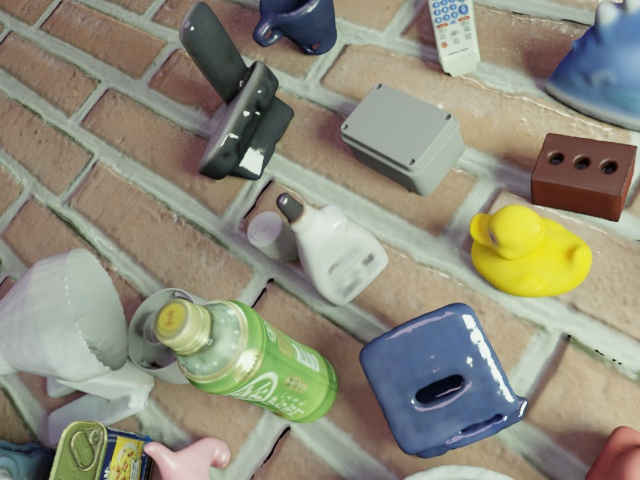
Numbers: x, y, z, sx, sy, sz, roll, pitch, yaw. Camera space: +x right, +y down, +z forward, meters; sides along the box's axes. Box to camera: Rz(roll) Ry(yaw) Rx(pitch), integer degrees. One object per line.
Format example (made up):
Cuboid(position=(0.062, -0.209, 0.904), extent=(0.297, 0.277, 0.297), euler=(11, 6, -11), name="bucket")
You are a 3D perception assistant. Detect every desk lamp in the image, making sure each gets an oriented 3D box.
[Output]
Cuboid(position=(-0.259, 0.115, 0.566), extent=(0.203, 0.214, 0.117), euler=(-27, 57, 11), name="desk lamp")

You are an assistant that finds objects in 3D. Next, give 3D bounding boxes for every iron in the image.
Cuboid(position=(0.318, -0.167, 0.478), extent=(0.257, 0.142, 0.119), euler=(9, 69, 29), name="iron")

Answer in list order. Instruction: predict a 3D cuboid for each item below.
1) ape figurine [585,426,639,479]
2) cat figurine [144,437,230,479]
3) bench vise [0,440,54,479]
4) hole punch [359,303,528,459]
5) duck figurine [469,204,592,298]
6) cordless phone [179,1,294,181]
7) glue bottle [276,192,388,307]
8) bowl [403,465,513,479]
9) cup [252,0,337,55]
Cuboid(position=(0.218, 0.164, 0.388), extent=(0.076, 0.092, 0.078), euler=(-15, 60, 18), name="ape figurine")
Cuboid(position=(-0.120, 0.233, 0.498), extent=(0.067, 0.118, 0.127), euler=(-35, 56, 6), name="cat figurine")
Cuboid(position=(-0.399, 0.205, 0.583), extent=(0.207, 0.220, 0.121), euler=(-8, 62, 22), name="bench vise")
Cuboid(position=(0.101, 0.117, 0.468), extent=(0.108, 0.091, 0.101), euler=(-28, 57, 11), name="hole punch")
Cuboid(position=(0.177, 0.002, 0.493), extent=(0.104, 0.086, 0.077), euler=(15, 72, 31), name="duck figurine")
Cuboid(position=(-0.121, -0.164, 0.659), extent=(0.093, 0.186, 0.148), euler=(11, 70, 30), name="cordless phone")
Cuboid(position=(0.005, 0.002, 0.522), extent=(0.078, 0.174, 0.037), euler=(-43, 55, 0), name="glue bottle")
Cuboid(position=(0.109, 0.251, 0.407), extent=(0.167, 0.075, 0.167), euler=(-11, 61, 20), name="bowl")
Cuboid(position=(-0.025, -0.270, 0.722), extent=(0.118, 0.095, 0.091), euler=(-48, 55, -3), name="cup")
